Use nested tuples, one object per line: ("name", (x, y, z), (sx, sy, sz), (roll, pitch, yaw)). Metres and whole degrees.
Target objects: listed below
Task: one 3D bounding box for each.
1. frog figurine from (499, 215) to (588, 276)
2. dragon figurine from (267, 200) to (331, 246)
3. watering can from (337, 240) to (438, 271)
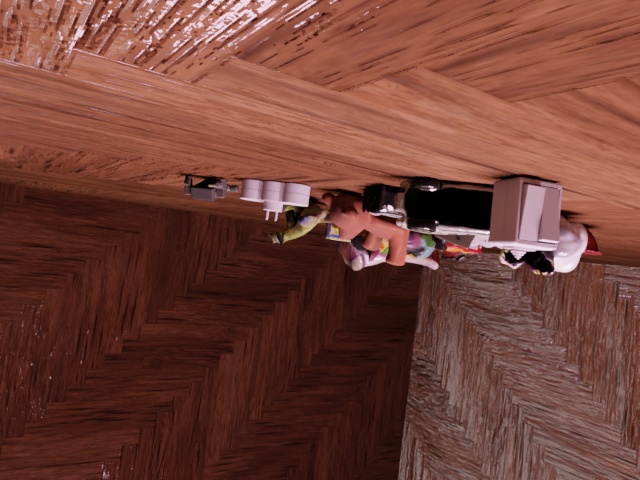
("frog figurine", (0.413, 0.001, 0.914), (0.160, 0.123, 0.136), (-10, 172, -30))
("dragon figurine", (0.004, -0.063, 1.252), (0.244, 0.121, 0.411), (-10, -172, -22))
("watering can", (0.193, 0.030, 1.627), (0.226, 0.102, 0.353), (-20, -148, -19))
